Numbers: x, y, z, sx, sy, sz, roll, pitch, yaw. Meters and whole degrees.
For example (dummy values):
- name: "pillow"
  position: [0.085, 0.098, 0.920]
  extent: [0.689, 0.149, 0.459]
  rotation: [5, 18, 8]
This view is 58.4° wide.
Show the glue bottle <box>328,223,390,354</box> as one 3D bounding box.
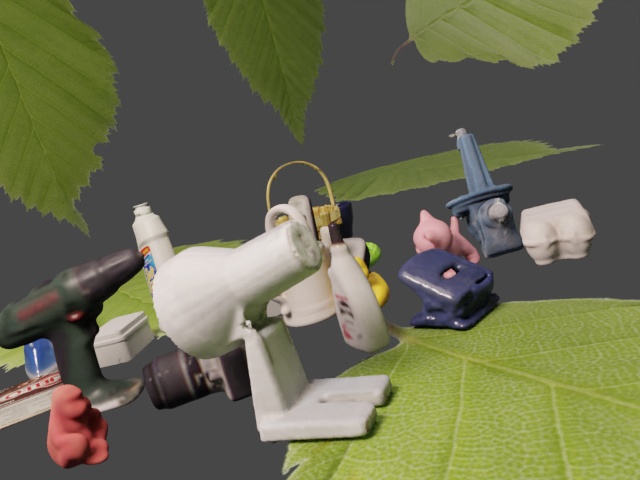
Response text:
- name: "glue bottle"
  position: [0.039, 0.060, 0.746]
  extent: [0.037, 0.173, 0.078]
  rotation: [-22, 12, -28]

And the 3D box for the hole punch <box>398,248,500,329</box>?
- name: "hole punch"
  position: [0.173, 0.060, 0.764]
  extent: [0.100, 0.091, 0.109]
  rotation: [-6, 15, 45]

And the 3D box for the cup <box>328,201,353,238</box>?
- name: "cup"
  position: [0.046, -0.045, 1.492]
  extent: [0.092, 0.095, 0.117]
  rotation: [-18, 11, -6]

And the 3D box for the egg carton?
- name: "egg carton"
  position: [0.372, -0.015, 0.901]
  extent: [0.107, 0.069, 0.150]
  rotation: [-13, 11, 18]

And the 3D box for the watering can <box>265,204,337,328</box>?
- name: "watering can"
  position: [-0.034, 0.032, 0.942]
  extent: [0.100, 0.194, 0.173]
  rotation: [-11, 12, 26]

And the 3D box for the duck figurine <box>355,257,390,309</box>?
- name: "duck figurine"
  position: [0.063, 0.067, 0.908]
  extent: [0.077, 0.086, 0.105]
  rotation: [-8, 14, 38]

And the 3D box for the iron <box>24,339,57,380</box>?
- name: "iron"
  position: [-0.542, 0.174, 1.136]
  extent: [0.119, 0.141, 0.258]
  rotation: [-18, 11, -9]

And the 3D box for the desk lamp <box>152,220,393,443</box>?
- name: "desk lamp"
  position: [-0.053, 0.093, 0.605]
  extent: [0.202, 0.214, 0.118]
  rotation: [-12, 12, 24]

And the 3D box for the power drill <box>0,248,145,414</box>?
- name: "power drill"
  position: [-0.330, 0.137, 0.816]
  extent: [0.229, 0.208, 0.075]
  rotation: [-17, 11, -2]

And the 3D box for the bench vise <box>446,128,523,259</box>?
- name: "bench vise"
  position: [0.293, -0.091, 1.002]
  extent: [0.121, 0.220, 0.207]
  rotation: [-19, 11, -12]

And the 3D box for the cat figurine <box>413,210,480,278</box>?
- name: "cat figurine"
  position: [0.201, 0.002, 0.948]
  extent: [0.067, 0.118, 0.128]
  rotation: [-6, 15, 45]

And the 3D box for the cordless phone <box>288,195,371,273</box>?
- name: "cordless phone"
  position: [0.010, 0.004, 1.047]
  extent: [0.147, 0.185, 0.094]
  rotation: [-10, 13, 32]

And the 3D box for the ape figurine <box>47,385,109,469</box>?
- name: "ape figurine"
  position: [-0.287, 0.214, 0.672]
  extent: [0.076, 0.092, 0.078]
  rotation: [-13, 11, 19]

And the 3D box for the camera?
- name: "camera"
  position: [-0.160, 0.156, 0.753]
  extent: [0.137, 0.101, 0.143]
  rotation: [-19, 11, -12]
